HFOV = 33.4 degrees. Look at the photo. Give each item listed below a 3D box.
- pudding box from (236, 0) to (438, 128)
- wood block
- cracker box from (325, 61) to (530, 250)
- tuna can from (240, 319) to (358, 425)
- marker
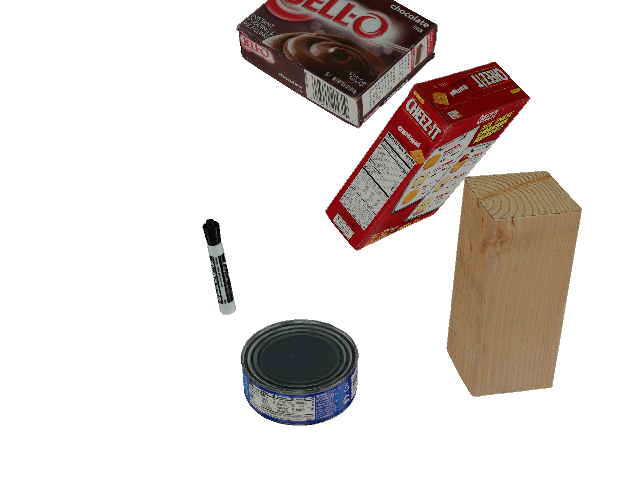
[{"bbox_3d":[0.012,-0.141,0.755,0.114,0.090,0.039,36,-24,21],"label":"pudding box"},{"bbox_3d":[0.189,0.044,1.070,0.090,0.206,0.090,-5,30,-11],"label":"wood block"},{"bbox_3d":[0.119,-0.098,1.227,0.163,0.072,0.214,-23,-23,-45],"label":"cracker box"},{"bbox_3d":[-0.015,0.097,0.784,0.086,0.034,0.086,-1,32,0],"label":"tuna can"},{"bbox_3d":[-0.115,0.030,1.210,0.020,0.121,0.020,-6,30,4],"label":"marker"}]
